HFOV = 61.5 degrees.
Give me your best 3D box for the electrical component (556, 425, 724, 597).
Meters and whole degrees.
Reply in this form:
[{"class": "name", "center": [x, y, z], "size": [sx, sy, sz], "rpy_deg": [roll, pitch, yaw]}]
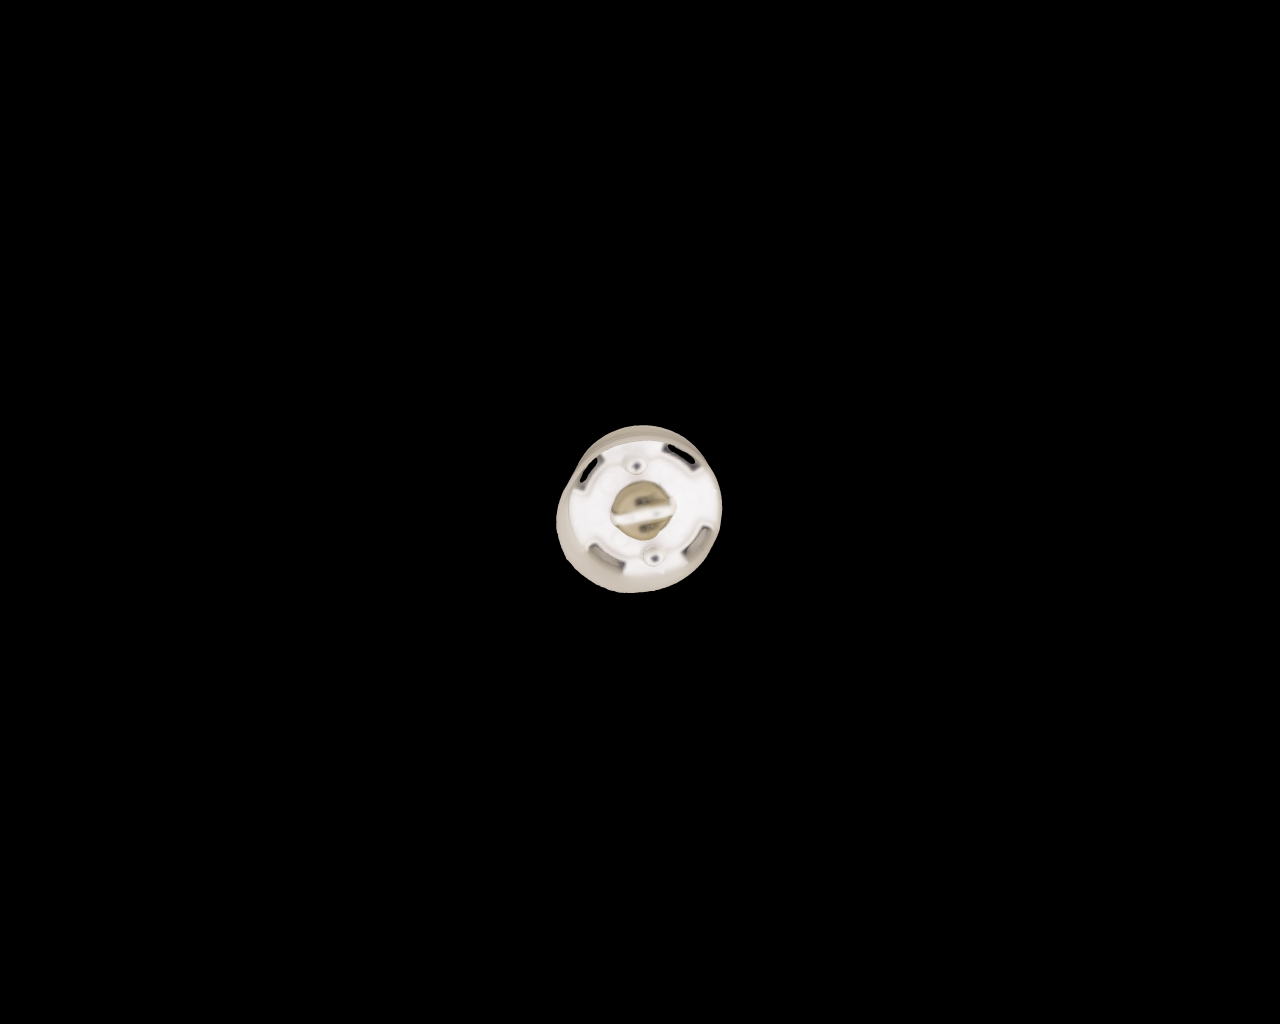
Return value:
[{"class": "electrical component", "center": [0.001, -0.003, 0.650], "size": [0.099, 0.099, 0.064], "rpy_deg": [0, 21, 0]}]
